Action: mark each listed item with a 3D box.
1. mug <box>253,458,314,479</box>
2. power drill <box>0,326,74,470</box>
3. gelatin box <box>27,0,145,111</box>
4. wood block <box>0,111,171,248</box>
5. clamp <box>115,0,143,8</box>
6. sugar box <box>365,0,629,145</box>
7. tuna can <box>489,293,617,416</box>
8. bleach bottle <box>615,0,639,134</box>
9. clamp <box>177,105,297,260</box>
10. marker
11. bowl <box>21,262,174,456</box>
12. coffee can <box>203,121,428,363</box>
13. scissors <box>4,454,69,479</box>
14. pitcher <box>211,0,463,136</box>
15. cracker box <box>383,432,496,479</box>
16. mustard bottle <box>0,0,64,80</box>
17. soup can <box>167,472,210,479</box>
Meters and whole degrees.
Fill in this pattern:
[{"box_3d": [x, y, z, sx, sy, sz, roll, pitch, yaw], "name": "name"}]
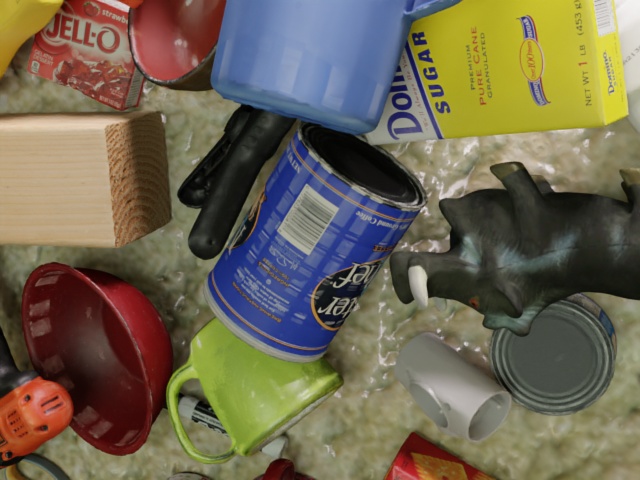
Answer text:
[{"box_3d": [-0.035, 0.228, 0.831, 0.093, 0.081, 0.117, 10, 107, 17], "name": "mug"}, {"box_3d": [-0.292, 0.101, 0.888, 0.185, 0.057, 0.187, -31, 89, 44], "name": "power drill"}, {"box_3d": [-0.172, -0.148, 0.807, 0.089, 0.030, 0.073, 24, 111, 12], "name": "gelatin box"}, {"box_3d": [-0.229, -0.049, 0.822, 0.206, 0.090, 0.091, 1, 104, 20], "name": "wood block"}, {"box_3d": [-0.159, -0.265, 0.748, 0.165, 0.036, 0.210, -5, 86, 24], "name": "clamp"}, {"box_3d": [0.102, -0.113, 0.685, 0.177, 0.048, 0.093, -2, 103, 37], "name": "sugar box"}, {"box_3d": [0.163, 0.077, 0.747, 0.086, 0.033, 0.086, 5, 106, 18], "name": "tuna can"}, {"box_3d": [0.263, -0.072, 0.658, 0.251, 0.068, 0.103, 46, 113, 6], "name": "bleach bottle"}, {"box_3d": [-0.053, -0.073, 0.764, 0.039, 0.120, 0.171, 31, 93, -27], "name": "clamp"}, {"box_3d": [-0.083, 0.145, 0.860, 0.121, 0.020, 0.020, 21, 110, 13], "name": "marker"}, {"box_3d": [-0.165, 0.085, 0.835, 0.162, 0.055, 0.162, 22, 124, 37], "name": "bowl"}, {"box_3d": [-0.005, 0.001, 0.749, 0.103, 0.102, 0.140, 36, 113, 7], "name": "coffee can"}, {"box_3d": [-0.205, 0.268, 0.936, 0.202, 0.016, 0.096, 39, 111, 6], "name": "scissors"}, {"box_3d": [0.024, -0.189, 0.642, 0.144, 0.149, 0.243, 13, 96, -26], "name": "pitcher"}, {"box_3d": [0.120, 0.269, 0.793, 0.214, 0.072, 0.164, 29, 112, 9], "name": "cracker box"}, {"box_3d": [-0.267, -0.161, 0.810, 0.192, 0.058, 0.096, -38, 70, 35], "name": "mustard bottle"}, {"box_3d": [-0.121, 0.237, 0.852, 0.069, 0.102, 0.068, 5, 106, 18], "name": "soup can"}]
